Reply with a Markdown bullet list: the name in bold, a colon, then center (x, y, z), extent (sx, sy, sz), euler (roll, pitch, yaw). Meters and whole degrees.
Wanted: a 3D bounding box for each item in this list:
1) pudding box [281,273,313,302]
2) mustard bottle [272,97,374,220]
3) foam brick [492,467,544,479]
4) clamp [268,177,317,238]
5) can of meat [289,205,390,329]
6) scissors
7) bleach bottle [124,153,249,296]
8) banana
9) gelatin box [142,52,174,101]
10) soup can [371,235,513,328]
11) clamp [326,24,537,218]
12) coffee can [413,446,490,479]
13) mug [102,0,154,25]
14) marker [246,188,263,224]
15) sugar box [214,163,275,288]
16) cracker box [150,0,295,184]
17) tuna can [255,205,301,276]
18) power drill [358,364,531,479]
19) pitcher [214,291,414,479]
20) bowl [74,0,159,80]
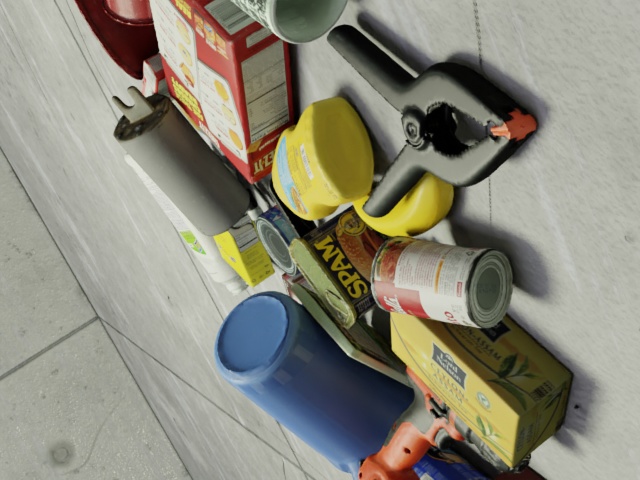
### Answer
- **pudding box**: center (0.000, 0.095, 1.320), extent (0.090, 0.039, 0.113), euler (41, 155, 40)
- **mustard bottle**: center (-0.006, -0.070, 1.047), extent (0.192, 0.058, 0.096), euler (153, 99, -71)
- **foam brick**: center (0.194, 0.272, 1.077), extent (0.051, 0.078, 0.053), euler (36, 152, 49)
- **clamp**: center (-0.008, 0.001, 1.195), extent (0.120, 0.039, 0.171), euler (46, 158, 30)
- **can of meat**: center (0.033, 0.023, 1.063), extent (0.102, 0.083, 0.057), euler (54, 160, 10)
- **scissors**: center (-0.125, -0.130, 1.301), extent (0.202, 0.016, 0.096), euler (47, 164, 26)
- **bleach bottle**: center (-0.180, -0.032, 1.524), extent (0.251, 0.068, 0.103), euler (59, 162, -13)
- **banana**: center (0.076, -0.035, 0.951), extent (0.198, 0.037, 0.069), euler (147, 115, -68)
- **gelatin box**: center (-0.166, -0.192, 1.220), extent (0.030, 0.073, 0.089), euler (55, 161, 9)
- **soup can**: center (0.103, 0.035, 0.902), extent (0.102, 0.068, 0.068), euler (8, 131, 42)
- **clamp**: center (0.078, -0.098, 0.820), extent (0.210, 0.036, 0.164), euler (-1, 109, 58)
- **coffee can**: center (0.130, 0.285, 1.211), extent (0.140, 0.102, 0.103), euler (34, 150, 48)
- **mug**: center (-0.186, -0.292, 1.114), extent (0.081, 0.093, 0.117), euler (89, 179, -49)
- **marker**: center (-0.067, -0.014, 1.325), extent (0.121, 0.020, 0.020), euler (58, 162, -22)
- **sugar box**: center (-0.120, -0.029, 1.392), extent (0.093, 0.048, 0.176), euler (40, 160, 47)
- **cracker box**: center (-0.097, -0.185, 1.072), extent (0.164, 0.072, 0.214), euler (48, 160, 28)
- **tuna can**: center (-0.041, 0.000, 1.278), extent (0.086, 0.033, 0.086), euler (47, 159, 25)
- **power drill**: center (0.119, 0.210, 1.065), extent (0.185, 0.057, 0.188), euler (52, 128, 44)
- **pitcher**: center (-0.004, 0.145, 1.169), extent (0.149, 0.145, 0.242), euler (34, 174, 47)
- **bowl**: center (-0.222, -0.265, 1.213), extent (0.162, 0.055, 0.162), euler (59, -169, -19)
